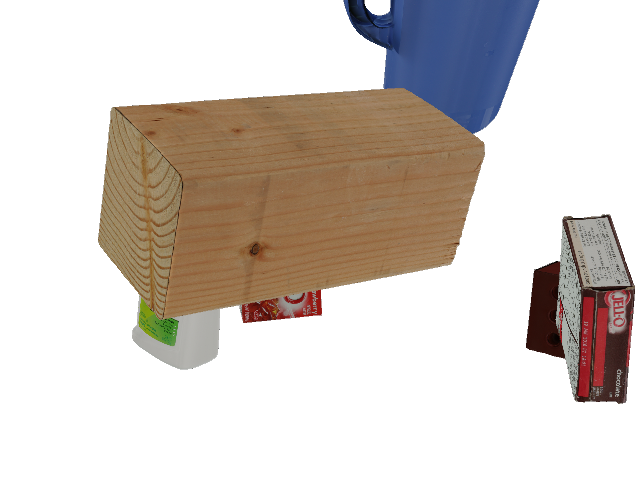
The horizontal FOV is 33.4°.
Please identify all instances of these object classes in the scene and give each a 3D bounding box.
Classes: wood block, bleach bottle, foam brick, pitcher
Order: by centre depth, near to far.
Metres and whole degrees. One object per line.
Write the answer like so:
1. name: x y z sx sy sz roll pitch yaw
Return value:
1. wood block: -0.015 -0.029 0.634 0.205 0.091 0.090 -9 35 -34
2. pitcher: 0.107 -0.200 0.875 0.149 0.144 0.243 29 -34 16
3. foam brick: 0.224 0.063 0.971 0.053 0.078 0.051 12 17 35
4. bleach bottle: -0.149 0.007 1.137 0.103 0.251 0.067 26 31 37

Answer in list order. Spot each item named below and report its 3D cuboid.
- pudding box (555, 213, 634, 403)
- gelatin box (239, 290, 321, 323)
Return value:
1. pudding box: 0.189 0.045 0.740 0.039 0.090 0.113 -1 27 4
2. gelatin box: -0.038 0.027 0.956 0.073 0.089 0.030 -5 25 -8
